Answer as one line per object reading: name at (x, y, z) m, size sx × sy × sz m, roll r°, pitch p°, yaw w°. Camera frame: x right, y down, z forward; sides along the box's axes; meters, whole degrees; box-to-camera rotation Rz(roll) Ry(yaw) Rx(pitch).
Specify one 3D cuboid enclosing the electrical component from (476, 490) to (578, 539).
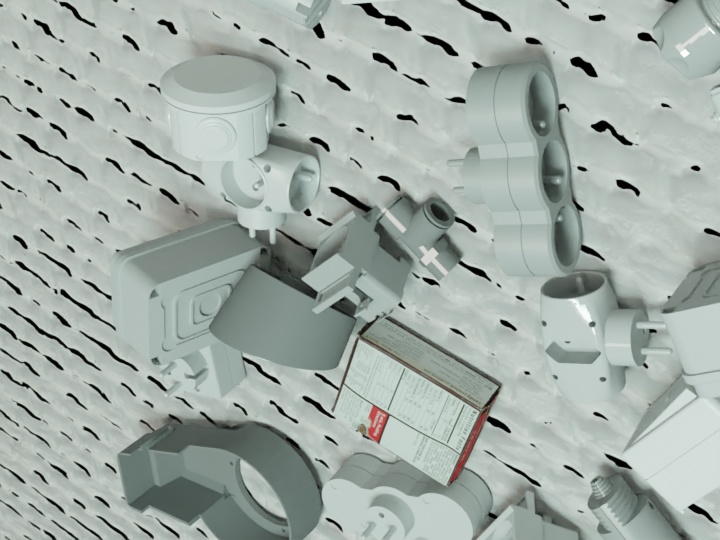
electrical component at (0.113, 0.237, 0.824) m, size 0.063 × 0.078 × 0.121 m, roll 21°, pitch 131°, yaw -13°

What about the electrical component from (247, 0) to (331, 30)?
electrical component at (-0.046, -0.184, 0.709) m, size 0.046 × 0.040 × 0.040 m, roll 30°, pitch 129°, yaw 9°

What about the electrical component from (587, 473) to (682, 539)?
electrical component at (0.191, 0.179, 0.757) m, size 0.081 × 0.043 × 0.043 m, roll 52°, pitch 131°, yaw -2°

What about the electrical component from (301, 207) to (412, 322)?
electrical component at (0.000, 0.000, 0.766) m, size 0.064 × 0.081 × 0.042 m, roll 38°, pitch 135°, yaw -21°

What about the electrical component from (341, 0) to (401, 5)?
electrical component at (0.069, -0.192, 0.593) m, size 0.150 × 0.089 × 0.061 m, roll 5°, pitch 118°, yaw 32°

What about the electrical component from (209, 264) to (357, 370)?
electrical component at (-0.055, 0.038, 0.800) m, size 0.099 × 0.099 × 0.064 m, roll 28°, pitch 89°, yaw 18°

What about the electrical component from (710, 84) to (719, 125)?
electrical component at (0.233, -0.087, 0.563) m, size 0.096 × 0.062 × 0.061 m, roll -20°, pitch 103°, yaw 40°

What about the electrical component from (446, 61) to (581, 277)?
electrical component at (0.089, -0.060, 0.681) m, size 0.074 × 0.052 × 0.138 m, roll 0°, pitch 116°, yaw 34°

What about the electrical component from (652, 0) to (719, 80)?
electrical component at (0.192, -0.135, 0.576) m, size 0.043 × 0.043 × 0.062 m, roll 49°, pitch 130°, yaw 0°

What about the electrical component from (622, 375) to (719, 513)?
electrical component at (0.213, 0.103, 0.686) m, size 0.061 × 0.062 × 0.096 m, roll 44°, pitch 131°, yaw 5°

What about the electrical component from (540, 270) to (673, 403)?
electrical component at (0.162, 0.044, 0.698) m, size 0.079 × 0.043 × 0.077 m, roll -1°, pitch 115°, yaw 33°

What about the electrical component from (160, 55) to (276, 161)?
electrical component at (-0.099, -0.115, 0.758) m, size 0.080 × 0.080 × 0.051 m, roll 20°, pitch 130°, yaw 24°

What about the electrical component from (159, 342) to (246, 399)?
electrical component at (-0.141, 0.077, 0.898) m, size 0.047 × 0.077 × 0.065 m, roll 7°, pitch 119°, yaw 31°

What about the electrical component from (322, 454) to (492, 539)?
electrical component at (0.028, 0.192, 0.853) m, size 0.138 × 0.074 × 0.052 m, roll 1°, pitch 116°, yaw 33°

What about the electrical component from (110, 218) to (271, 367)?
electrical component at (-0.131, 0.014, 0.827) m, size 0.057 × 0.113 × 0.078 m, roll 35°, pitch 133°, yaw 37°

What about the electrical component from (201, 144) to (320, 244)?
electrical component at (-0.073, -0.056, 0.798) m, size 0.077 × 0.044 × 0.079 m, roll 17°, pitch 125°, yaw 25°

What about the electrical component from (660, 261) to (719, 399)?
electrical component at (0.241, 0.025, 0.613) m, size 0.113 × 0.078 × 0.057 m, roll -17°, pitch 102°, yaw 39°
